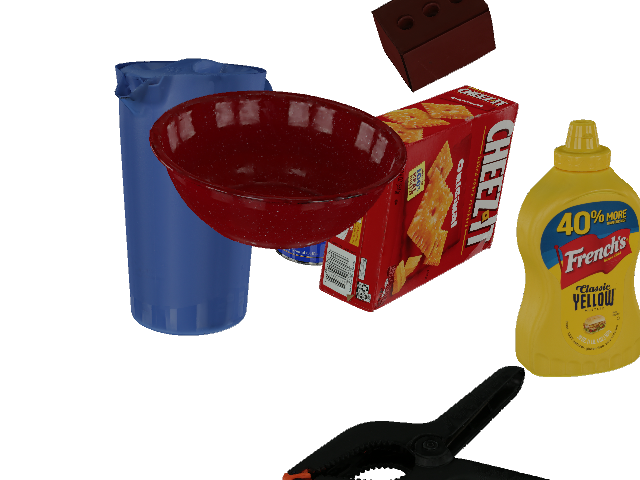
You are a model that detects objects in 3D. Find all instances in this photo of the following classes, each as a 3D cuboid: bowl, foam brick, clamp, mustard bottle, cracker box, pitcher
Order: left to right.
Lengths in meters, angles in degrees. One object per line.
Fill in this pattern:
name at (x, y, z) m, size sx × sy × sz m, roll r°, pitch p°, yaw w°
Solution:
pitcher at (-0.112, -0.045, 0.980) m, size 0.149 × 0.243 × 0.145 m, roll 0°, pitch 15°, yaw -9°
bowl at (-0.028, -0.040, 0.679) m, size 0.162 × 0.055 × 0.162 m, roll 4°, pitch 29°, yaw -3°
cracker box at (0.097, -0.044, 1.011) m, size 0.072 × 0.164 × 0.213 m, roll 25°, pitch 31°, yaw 32°
clamp at (0.077, 0.147, 0.731) m, size 0.210 × 0.036 × 0.164 m, roll -5°, pitch 28°, yaw -5°
foam brick at (0.089, -0.163, 0.830) m, size 0.078 × 0.053 × 0.051 m, roll -28°, pitch -32°, yaw -1°
mustard bottle at (0.196, 0.005, 0.806) m, size 0.096 × 0.192 × 0.058 m, roll -6°, pitch 17°, yaw -10°

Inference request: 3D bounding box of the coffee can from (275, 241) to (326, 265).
coffee can at (-0.006, -0.053, 1.375) m, size 0.103 × 0.140 × 0.103 m, roll 3°, pitch 28°, yaw -2°
